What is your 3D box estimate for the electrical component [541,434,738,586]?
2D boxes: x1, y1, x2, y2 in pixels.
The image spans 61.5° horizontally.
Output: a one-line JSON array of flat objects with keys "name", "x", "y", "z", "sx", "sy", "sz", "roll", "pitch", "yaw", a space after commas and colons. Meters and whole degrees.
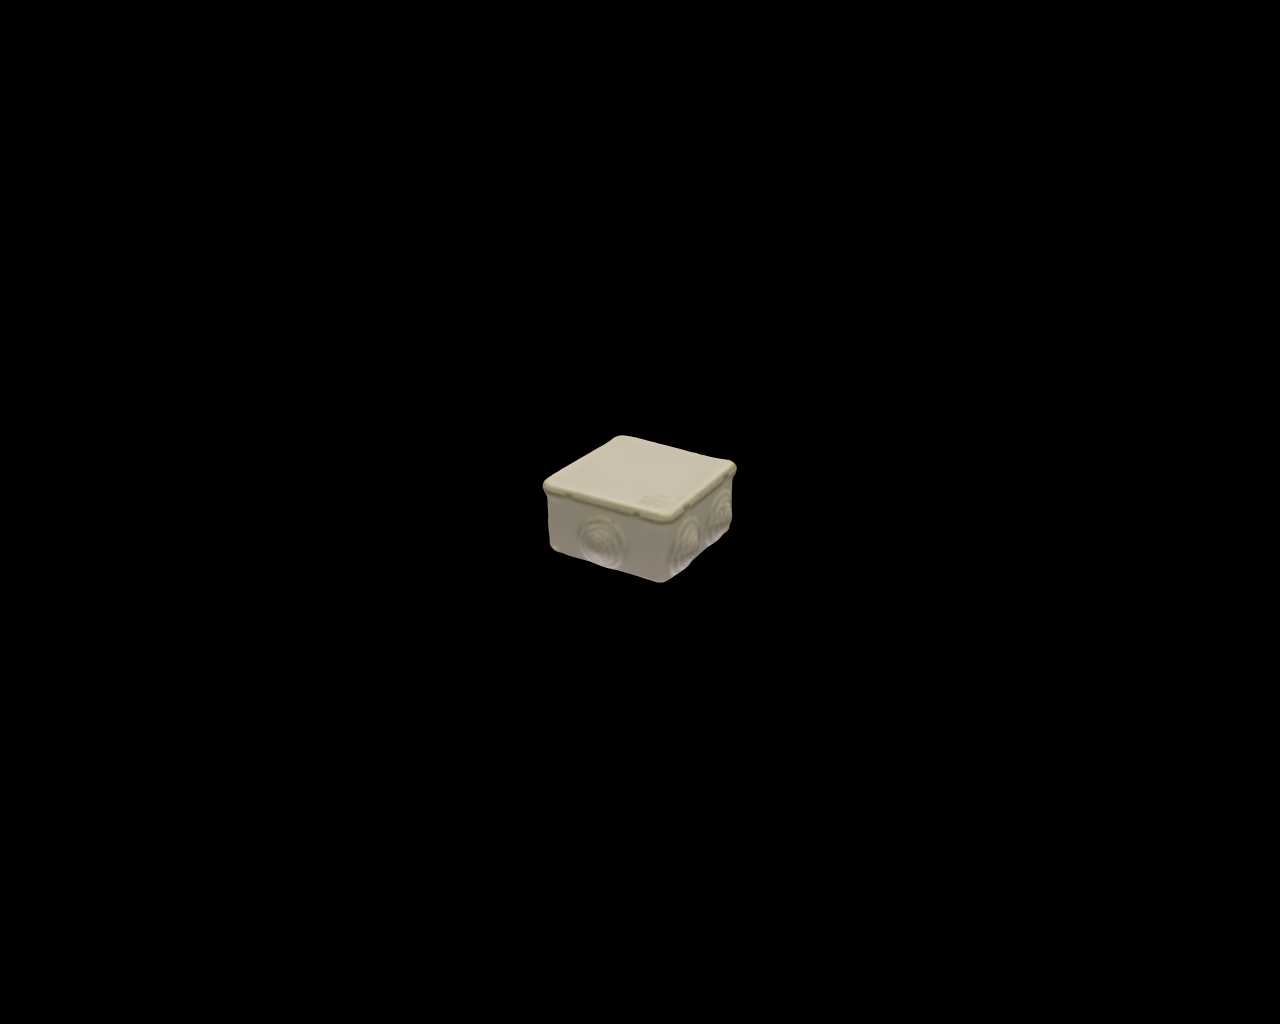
[{"name": "electrical component", "x": 0.001, "y": -0.003, "z": 0.650, "sx": 0.100, "sy": 0.048, "sz": 0.100, "roll": 16, "pitch": 31, "yaw": 28}]
